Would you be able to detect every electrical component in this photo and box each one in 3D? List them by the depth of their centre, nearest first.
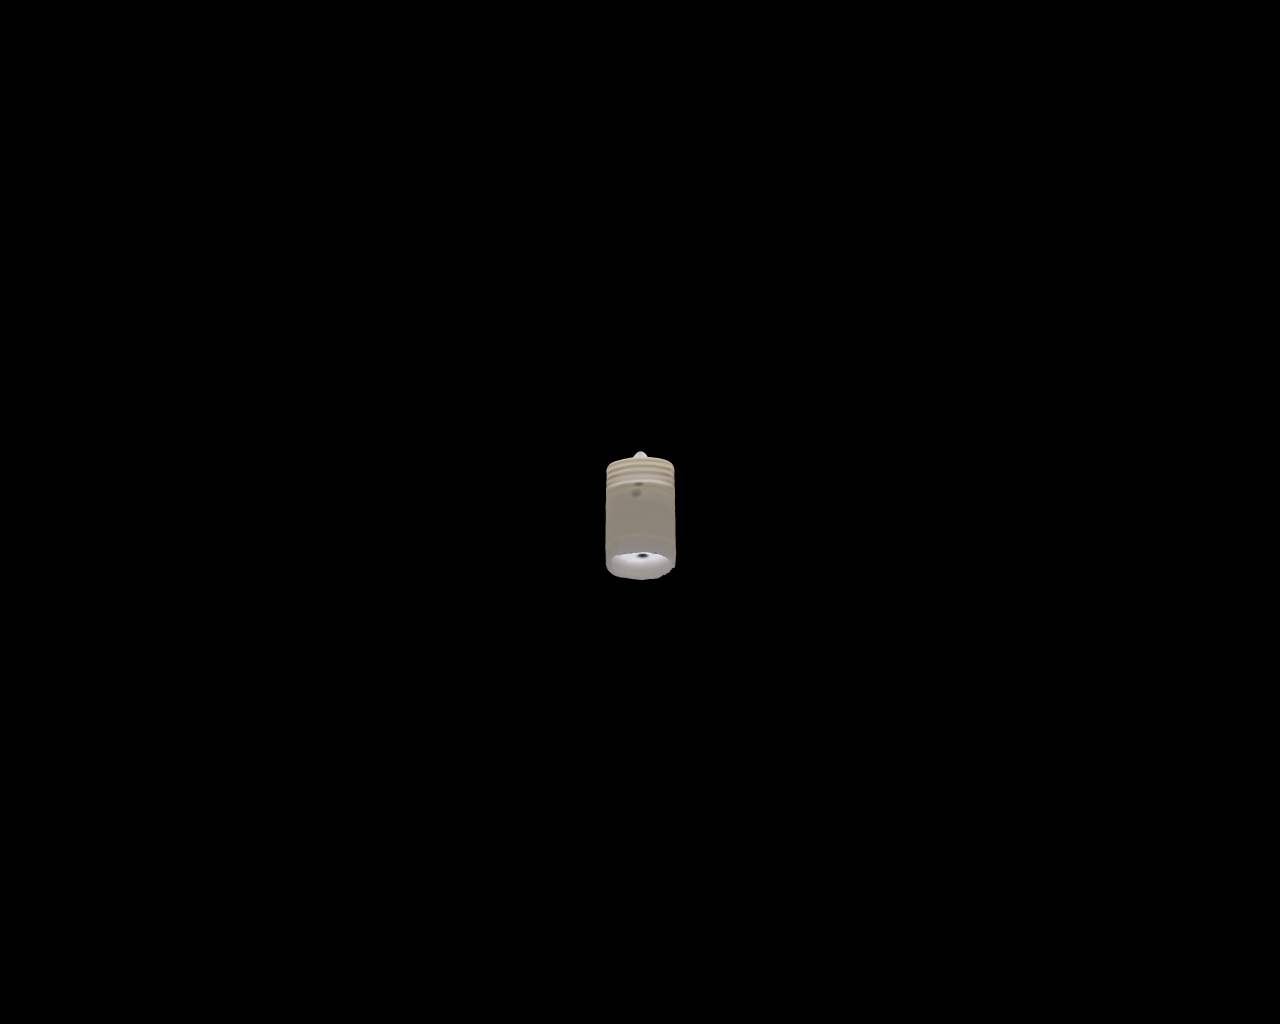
[{"bbox_3d":[0.001,-0.003,0.650,0.043,0.081,0.043,0,-27,0],"label":"electrical component"}]
